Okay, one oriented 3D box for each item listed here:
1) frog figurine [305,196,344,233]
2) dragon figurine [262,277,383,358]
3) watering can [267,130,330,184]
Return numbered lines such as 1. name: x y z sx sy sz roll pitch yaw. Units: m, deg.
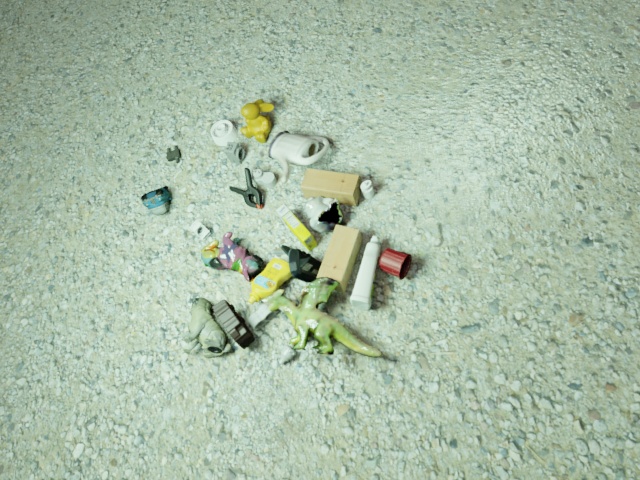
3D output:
1. frog figurine: 0.006 -0.095 1.891 0.160 0.121 0.139 9 70 58
2. dragon figurine: 0.007 0.238 1.655 0.410 0.121 0.245 3 79 16
3. watering can: -0.111 -0.329 1.983 0.225 0.101 0.354 18 42 28
